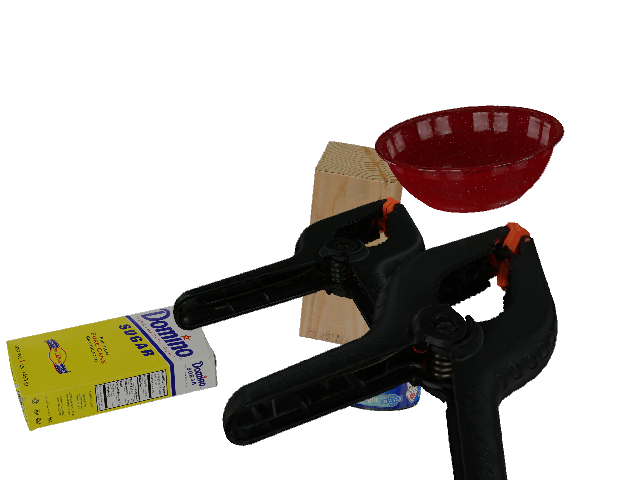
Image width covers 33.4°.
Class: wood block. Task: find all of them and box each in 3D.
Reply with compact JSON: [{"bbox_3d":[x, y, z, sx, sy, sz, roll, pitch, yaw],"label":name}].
[{"bbox_3d":[0.036,0.006,1.192,0.090,0.206,0.090,10,27,8],"label":"wood block"}]

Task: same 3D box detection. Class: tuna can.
[{"bbox_3d":[0.050,0.126,0.971,0.086,0.034,0.086,4,11,-1],"label":"tuna can"}]

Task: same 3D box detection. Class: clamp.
[{"bbox_3d":[0.056,0.055,0.444,0.120,0.039,0.171,34,53,23],"label":"clamp"},{"bbox_3d":[0.005,0.020,0.740,0.165,0.036,0.209,6,26,16],"label":"clamp"}]

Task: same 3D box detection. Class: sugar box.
[{"bbox_3d":[-0.193,0.113,0.988,0.176,0.048,0.093,-14,35,-18],"label":"sugar box"}]

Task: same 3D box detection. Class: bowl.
[{"bbox_3d":[0.131,-0.067,0.927,0.162,0.055,0.162,-8,24,3],"label":"bowl"}]
